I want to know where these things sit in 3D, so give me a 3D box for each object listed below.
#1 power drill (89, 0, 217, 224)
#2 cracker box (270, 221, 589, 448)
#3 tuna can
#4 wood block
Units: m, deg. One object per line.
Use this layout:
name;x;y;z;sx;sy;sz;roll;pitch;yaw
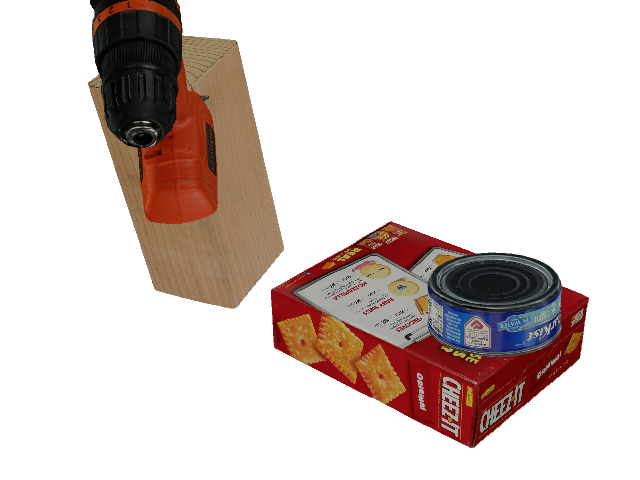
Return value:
power drill;-0.104;-0.093;0.687;0.057;0.184;0.188;-5;-34;-2
cracker box;0.090;0.071;0.902;0.214;0.072;0.163;23;37;37
tuna can;0.111;0.039;0.684;0.086;0.034;0.086;-3;23;1
wood block;-0.106;-0.056;0.885;0.090;0.206;0.090;11;42;28
